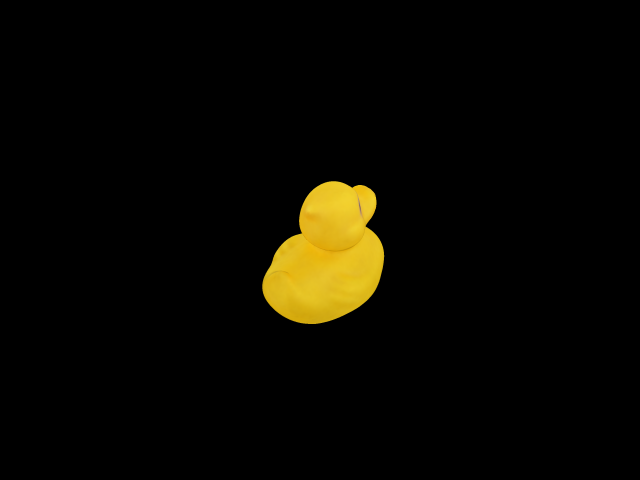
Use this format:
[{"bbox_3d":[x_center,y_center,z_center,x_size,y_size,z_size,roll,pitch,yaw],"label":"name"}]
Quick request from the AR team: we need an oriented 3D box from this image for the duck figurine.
[{"bbox_3d":[0.004,0.001,0.400,0.077,0.086,0.105,33,54,29],"label":"duck figurine"}]
